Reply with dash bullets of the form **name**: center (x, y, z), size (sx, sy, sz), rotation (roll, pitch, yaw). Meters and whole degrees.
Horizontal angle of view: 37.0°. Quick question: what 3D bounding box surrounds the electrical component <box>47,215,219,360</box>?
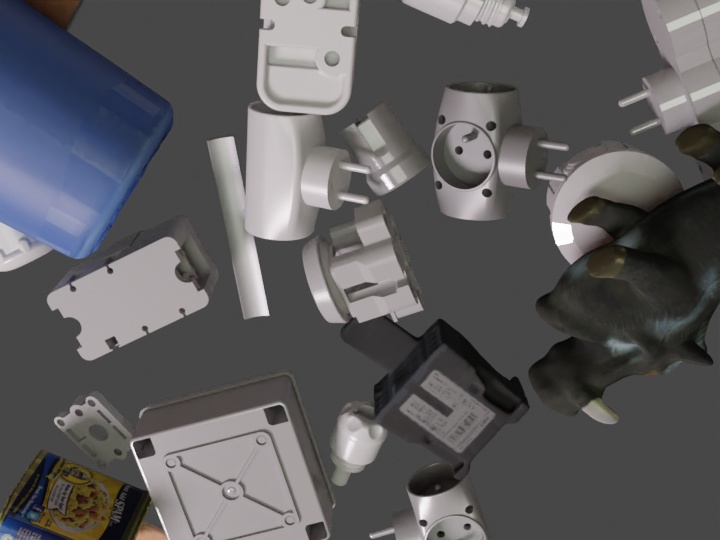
- **electrical component**: center (-0.140, 0.009, 0.676), size (0.089, 0.055, 0.050), rotation (-25, 107, 9)

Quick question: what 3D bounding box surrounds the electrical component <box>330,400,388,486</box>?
- **electrical component**: center (-0.005, 0.119, 0.724), size (0.035, 0.035, 0.061), rotation (19, 117, -6)

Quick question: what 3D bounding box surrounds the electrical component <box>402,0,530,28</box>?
- **electrical component**: center (0.060, -0.161, 0.622), size (0.078, 0.040, 0.040), rotation (22, 108, -7)

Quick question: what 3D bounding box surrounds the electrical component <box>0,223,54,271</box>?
- **electrical component**: center (-0.219, -0.033, 0.669), size (0.048, 0.048, 0.062), rotation (-24, 100, 9)

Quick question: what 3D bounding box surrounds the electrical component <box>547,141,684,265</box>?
- **electrical component**: center (0.155, -0.038, 0.658), size (0.080, 0.051, 0.080), rotation (0, 109, 1)

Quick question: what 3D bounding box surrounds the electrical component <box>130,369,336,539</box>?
- **electrical component**: center (-0.083, 0.134, 0.718), size (0.109, 0.056, 0.108), rotation (-15, 108, 6)

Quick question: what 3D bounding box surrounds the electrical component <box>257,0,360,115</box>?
- **electrical component**: center (-0.028, -0.143, 0.620), size (0.054, 0.059, 0.095), rotation (5, 109, 0)

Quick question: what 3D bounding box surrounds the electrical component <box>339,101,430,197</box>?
- **electrical component**: center (0.014, -0.074, 0.654), size (0.040, 0.040, 0.046), rotation (-33, 99, 11)

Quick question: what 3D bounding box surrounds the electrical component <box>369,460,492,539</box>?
- **electrical component**: center (0.047, 0.180, 0.738), size (0.079, 0.044, 0.077), rotation (-18, 108, 7)

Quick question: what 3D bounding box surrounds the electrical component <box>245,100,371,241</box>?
- **electrical component**: center (-0.031, -0.057, 0.646), size (0.079, 0.043, 0.077), rotation (12, 113, 19)

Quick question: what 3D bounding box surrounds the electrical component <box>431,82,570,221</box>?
- **electrical component**: center (0.087, -0.069, 0.642), size (0.079, 0.044, 0.077), rotation (12, 112, 29)

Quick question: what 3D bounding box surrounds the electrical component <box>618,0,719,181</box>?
- **electrical component**: center (0.191, -0.103, 0.634), size (0.074, 0.052, 0.138), rotation (-22, 107, 9)

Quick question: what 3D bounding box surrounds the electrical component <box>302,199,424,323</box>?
- **electrical component**: center (0.000, 0.000, 0.669), size (0.057, 0.058, 0.078), rotation (-19, 126, 10)
